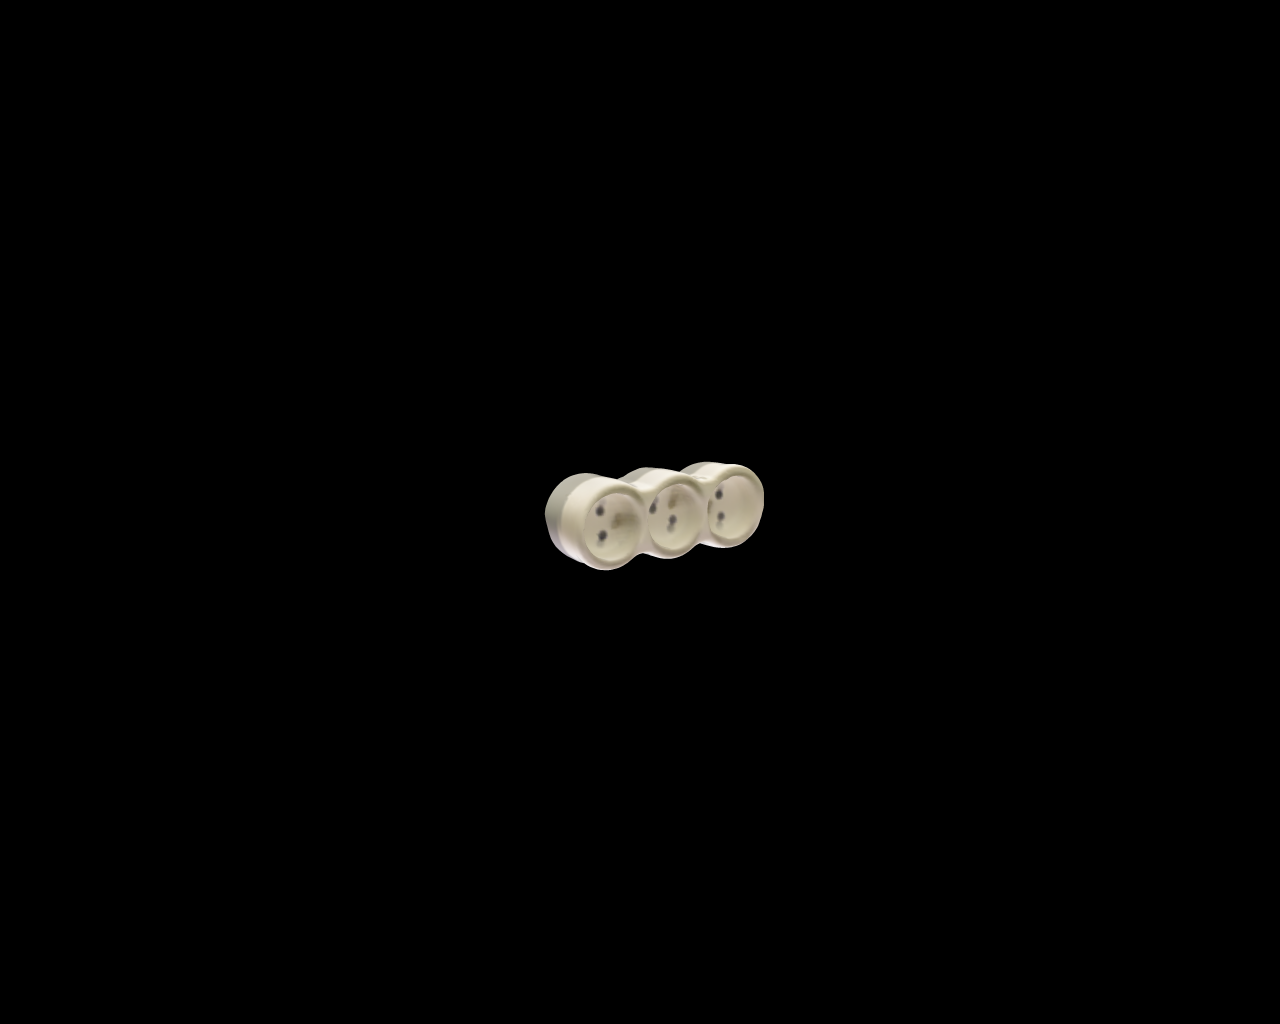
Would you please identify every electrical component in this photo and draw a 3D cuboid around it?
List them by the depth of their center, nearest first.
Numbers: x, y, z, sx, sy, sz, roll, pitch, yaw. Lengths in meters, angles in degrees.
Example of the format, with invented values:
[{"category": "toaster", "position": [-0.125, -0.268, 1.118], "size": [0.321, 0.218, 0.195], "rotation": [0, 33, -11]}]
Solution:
[{"category": "electrical component", "position": [0.001, -0.003, 0.650], "size": [0.138, 0.052, 0.074], "rotation": [-8, 14, -35]}]
